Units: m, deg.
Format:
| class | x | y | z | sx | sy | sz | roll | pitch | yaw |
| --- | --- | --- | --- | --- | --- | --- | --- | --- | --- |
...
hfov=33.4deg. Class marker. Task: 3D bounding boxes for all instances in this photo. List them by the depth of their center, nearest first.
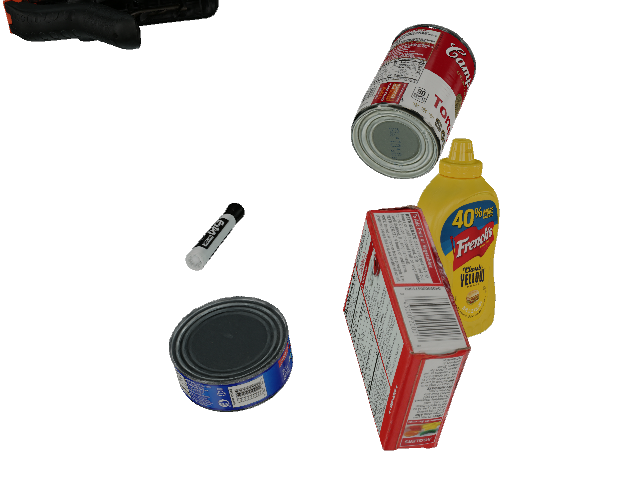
| class | x | y | z | sx | sy | sz | roll | pitch | yaw |
| --- | --- | --- | --- | --- | --- | --- | --- | --- | --- |
| marker | -0.101 | -0.006 | 1.042 | 0.020 | 0.020 | 0.121 | 0 | 26 | 17 |

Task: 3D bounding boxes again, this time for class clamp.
| class | x | y | z | sx | sy | sz | roll | pitch | yaw |
| --- | --- | --- | --- | --- | --- | --- | --- | --- | --- |
| clamp | -0.167 | -0.176 | 0.827 | 0.172 | 0.039 | 0.120 | 13 | 24 | 33 |

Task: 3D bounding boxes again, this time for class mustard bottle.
| class | x | y | z | sx | sy | sz | roll | pitch | yaw |
| --- | --- | --- | --- | --- | --- | --- | --- | --- | --- |
| mustard bottle | 0.131 | -0.003 | 1.030 | 0.096 | 0.192 | 0.058 | -10 | 19 | -36 |

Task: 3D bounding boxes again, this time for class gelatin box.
| class | x | y | z | sx | sy | sz | roll | pitch | yaw |
| --- | --- | --- | --- | --- | --- | --- | --- | --- | --- |
| gelatin box | 0.038 | 0.040 | 0.494 | 0.030 | 0.089 | 0.073 | -3 | -44 | -13 |

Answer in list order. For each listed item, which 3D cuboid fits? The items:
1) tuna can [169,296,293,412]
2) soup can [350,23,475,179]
| class | x | y | z | sx | sy | sz | roll | pitch | yaw |
| --- | --- | --- | --- | --- | --- | --- | --- | --- | --- |
| tuna can | -0.063 | 0.081 | 0.764 | 0.086 | 0.034 | 0.086 | -6 | 40 | 5 |
| soup can | 0.068 | -0.102 | 0.780 | 0.069 | 0.068 | 0.102 | 0 | 43 | 28 |
